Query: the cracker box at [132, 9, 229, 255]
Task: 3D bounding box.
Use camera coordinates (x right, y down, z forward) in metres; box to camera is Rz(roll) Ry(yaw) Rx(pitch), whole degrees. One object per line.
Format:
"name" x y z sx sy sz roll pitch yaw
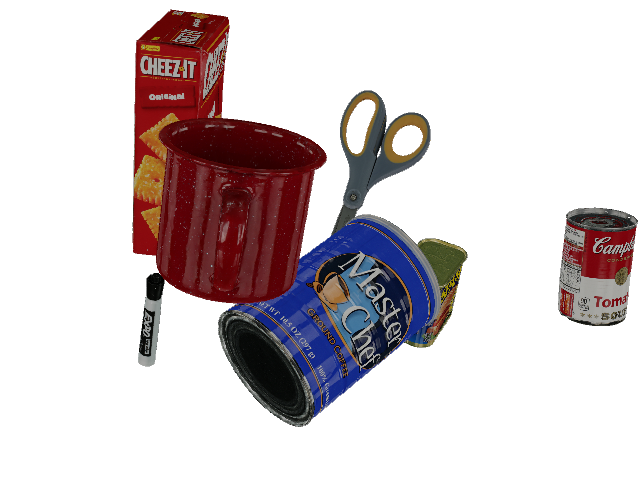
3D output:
"cracker box" -0.139 -0.111 1.080 0.072 0.214 0.164 6 23 1

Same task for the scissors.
"scissors" 0.052 -0.045 1.008 0.096 0.202 0.016 4 -13 8

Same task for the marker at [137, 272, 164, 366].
"marker" -0.180 0.084 1.133 0.020 0.121 0.020 8 35 -6

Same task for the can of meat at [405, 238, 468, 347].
"can of meat" 0.118 0.059 1.187 0.057 0.084 0.102 19 31 18

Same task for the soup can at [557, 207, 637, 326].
"soup can" 0.273 0.026 1.056 0.068 0.102 0.068 1 18 -1

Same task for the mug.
"mug" -0.048 -0.012 0.590 0.093 0.081 0.117 7 21 -7

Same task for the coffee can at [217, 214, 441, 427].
"coffee can" 0.008 0.059 0.812 0.140 0.103 0.103 -36 19 -28
